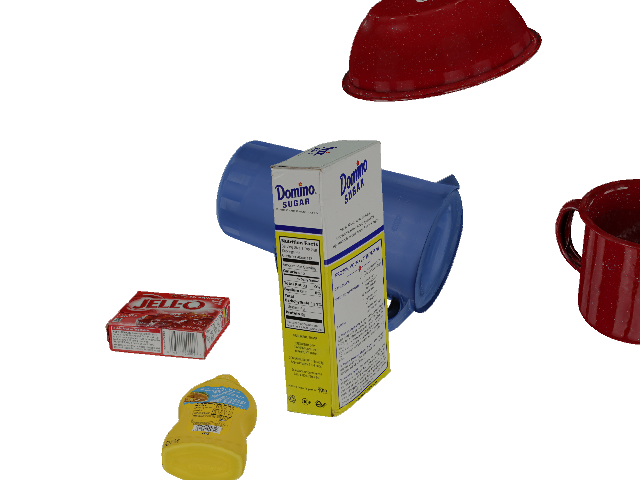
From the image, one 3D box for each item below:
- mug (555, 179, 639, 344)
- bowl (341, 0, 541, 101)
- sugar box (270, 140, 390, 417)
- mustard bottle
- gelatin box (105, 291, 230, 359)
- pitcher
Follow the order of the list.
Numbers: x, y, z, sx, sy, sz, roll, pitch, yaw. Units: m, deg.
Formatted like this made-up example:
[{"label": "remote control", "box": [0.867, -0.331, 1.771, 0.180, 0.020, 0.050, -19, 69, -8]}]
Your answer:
[{"label": "mug", "box": [0.208, 0.012, 0.721, 0.093, 0.081, 0.117, -29, 40, -36]}, {"label": "bowl", "box": [0.089, -0.165, 0.842, 0.162, 0.055, 0.162, -14, 24, 6]}, {"label": "sugar box", "box": [0.009, 0.024, 0.742, 0.048, 0.176, 0.093, 3, 16, 28]}, {"label": "mustard bottle", "box": [-0.128, 0.218, 1.299, 0.096, 0.058, 0.191, 3, 23, 4]}, {"label": "gelatin box", "box": [-0.131, 0.072, 0.929, 0.089, 0.030, 0.073, 4, 21, 12]}, {"label": "pitcher", "box": [0.014, -0.014, 1.100, 0.243, 0.145, 0.149, 18, 24, 21]}]
